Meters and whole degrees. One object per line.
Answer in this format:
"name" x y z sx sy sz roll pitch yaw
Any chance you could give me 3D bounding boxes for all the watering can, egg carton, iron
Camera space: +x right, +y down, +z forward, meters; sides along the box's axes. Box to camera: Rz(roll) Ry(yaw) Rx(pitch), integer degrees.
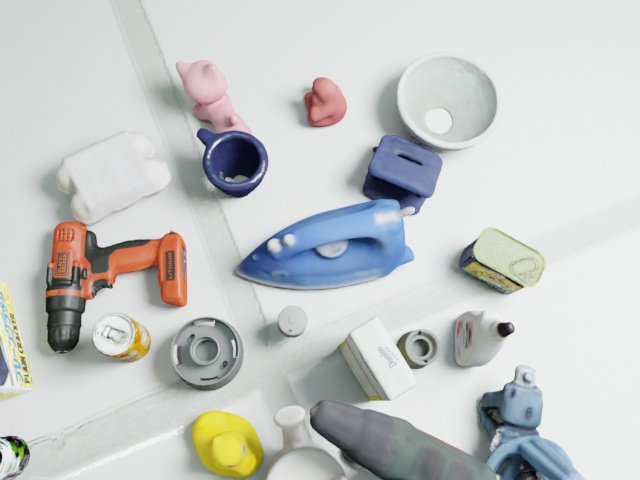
"watering can" -0.021 0.291 0.681 0.101 0.194 0.173 -34 79 -13
"egg carton" -0.299 -0.092 0.830 0.150 0.069 0.107 -30 79 -12
"iron" 0.007 0.003 0.793 0.258 0.141 0.118 -13 76 -9

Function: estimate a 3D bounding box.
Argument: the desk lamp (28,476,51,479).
"desk lamp" -0.264 0.357 0.630 0.203 0.213 0.118 34 74 5

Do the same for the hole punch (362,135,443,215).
"hole punch" 0.125 -0.108 0.862 0.108 0.091 0.101 23 73 2

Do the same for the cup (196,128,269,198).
"cup" -0.131 -0.108 0.837 0.117 0.095 0.092 39 75 6

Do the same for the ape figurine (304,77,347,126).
"ape figurine" 0.007 -0.219 0.882 0.076 0.092 0.078 28 74 3

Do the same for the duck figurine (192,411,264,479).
"duck figurine" -0.121 0.264 0.736 0.104 0.086 0.077 38 74 6

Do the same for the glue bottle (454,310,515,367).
"glue bottle" 0.220 0.126 0.761 0.037 0.173 0.078 3 74 -4

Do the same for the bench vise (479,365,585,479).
"bench vise" 0.251 0.263 0.700 0.121 0.219 0.207 -11 75 -8

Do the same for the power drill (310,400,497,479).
"power drill" 0.086 0.255 0.693 0.229 0.208 0.076 23 73 2

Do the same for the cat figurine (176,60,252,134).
"cat figurine" -0.157 -0.211 0.852 0.067 0.117 0.127 -33 79 -13

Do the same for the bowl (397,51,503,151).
"bowl" 0.196 -0.206 0.905 0.167 0.074 0.167 1 74 -5
